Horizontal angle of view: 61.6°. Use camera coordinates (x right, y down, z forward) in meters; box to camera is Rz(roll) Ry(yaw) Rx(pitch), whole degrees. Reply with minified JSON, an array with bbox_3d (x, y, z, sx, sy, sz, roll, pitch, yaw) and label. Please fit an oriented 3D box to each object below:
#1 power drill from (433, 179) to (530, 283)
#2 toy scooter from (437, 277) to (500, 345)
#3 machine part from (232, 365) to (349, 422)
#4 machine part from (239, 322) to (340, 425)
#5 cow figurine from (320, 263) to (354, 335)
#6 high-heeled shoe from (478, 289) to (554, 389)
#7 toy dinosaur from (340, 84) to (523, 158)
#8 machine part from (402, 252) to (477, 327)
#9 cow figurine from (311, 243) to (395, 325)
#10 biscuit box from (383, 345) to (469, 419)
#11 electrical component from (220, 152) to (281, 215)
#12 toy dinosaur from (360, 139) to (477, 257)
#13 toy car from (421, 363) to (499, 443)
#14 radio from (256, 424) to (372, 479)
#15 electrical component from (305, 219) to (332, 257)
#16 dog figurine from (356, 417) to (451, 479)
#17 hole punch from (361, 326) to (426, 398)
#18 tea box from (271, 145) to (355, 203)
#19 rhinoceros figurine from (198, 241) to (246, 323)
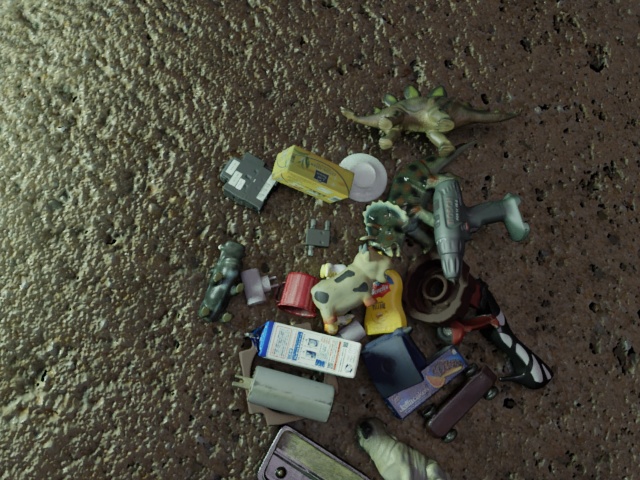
[{"bbox_3d":[0.350,-0.024,1.191,0.207,0.086,0.232,-7,71,-6],"label":"power drill"},{"bbox_3d":[0.347,0.154,1.233,0.135,0.075,0.184,-4,59,33],"label":"toy scooter"},{"bbox_3d":[-0.058,0.314,1.096,0.243,0.079,0.079,15,75,-2],"label":"machine part"},{"bbox_3d":[-0.068,0.293,1.184,0.201,0.087,0.201,-10,78,-10],"label":"machine part"},{"bbox_3d":[0.051,0.137,1.246,0.098,0.068,0.167,2,77,-12],"label":"cow figurine"},{"bbox_3d":[0.463,0.227,1.263,0.145,0.086,0.248,-5,78,-15],"label":"high-heeled shoe"},{"bbox_3d":[0.283,-0.305,1.323,0.472,0.105,0.199,5,46,-4],"label":"toy dinosaur"},{"bbox_3d":[0.270,0.114,1.229,0.056,0.180,0.179,33,70,-42],"label":"machine part"},{"bbox_3d":[0.073,0.091,1.176,0.195,0.085,0.127,-26,89,-5],"label":"cow figurine"},{"bbox_3d":[0.238,0.322,1.221,0.203,0.059,0.063,-34,82,-12],"label":"biscuit box"},{"bbox_3d":[-0.170,-0.142,1.295,0.134,0.058,0.115,32,73,2],"label":"electrical component"},{"bbox_3d":[0.232,-0.111,1.305,0.192,0.131,0.405,26,69,0],"label":"toy dinosaur"},{"bbox_3d":[0.318,0.367,1.222,0.202,0.053,0.089,-43,89,-10],"label":"toy car"},{"bbox_3d":[-0.017,0.504,1.142,0.230,0.073,0.131,32,75,3],"label":"radio"},{"bbox_3d":[-0.003,-0.004,1.296,0.063,0.021,0.094,7,75,-5],"label":"electrical component"},{"bbox_3d":[0.181,0.465,1.169,0.172,0.121,0.191,3,53,-39],"label":"dog figurine"},{"bbox_3d":[0.162,0.269,1.178,0.142,0.092,0.115,-31,103,26],"label":"hole punch"},{"bbox_3d":[-0.017,-0.151,1.265,0.169,0.098,0.068,23,74,-26],"label":"tea box"},{"bbox_3d":[-0.215,0.095,1.210,0.073,0.112,0.190,20,87,-18],"label":"rhinoceros figurine"}]
